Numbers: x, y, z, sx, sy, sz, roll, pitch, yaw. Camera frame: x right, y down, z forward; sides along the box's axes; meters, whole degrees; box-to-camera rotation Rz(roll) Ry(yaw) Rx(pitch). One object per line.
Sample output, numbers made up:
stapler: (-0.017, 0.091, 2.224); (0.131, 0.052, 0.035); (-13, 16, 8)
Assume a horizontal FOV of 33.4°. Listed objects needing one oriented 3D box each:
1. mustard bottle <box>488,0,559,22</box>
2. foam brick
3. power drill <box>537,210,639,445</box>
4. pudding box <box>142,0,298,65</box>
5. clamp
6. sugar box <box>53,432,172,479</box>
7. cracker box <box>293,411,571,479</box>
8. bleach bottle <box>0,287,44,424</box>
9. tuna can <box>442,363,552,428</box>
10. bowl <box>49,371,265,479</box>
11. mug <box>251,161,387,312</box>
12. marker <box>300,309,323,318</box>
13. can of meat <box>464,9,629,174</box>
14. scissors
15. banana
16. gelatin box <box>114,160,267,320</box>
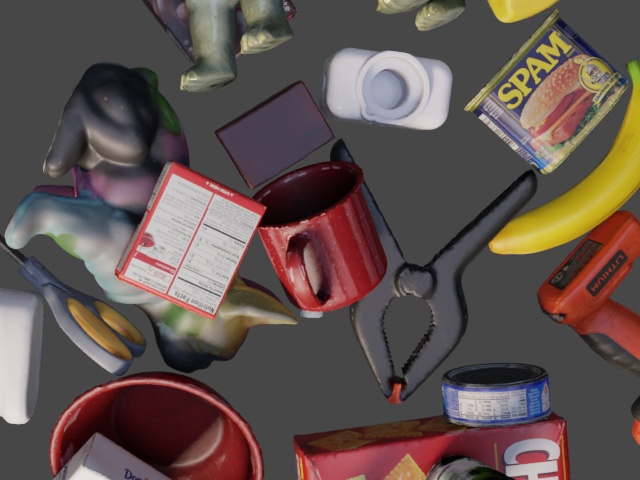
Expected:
mustard bottle: (0.218, -0.244, 0.840); (0.191, 0.058, 0.096); (-19, 90, -6)
foam brick: (-0.036, -0.081, 0.823); (0.078, 0.051, 0.053); (-31, 99, -4)
power drill: (0.288, 0.064, 0.878); (0.187, 0.057, 0.184); (43, 88, -9)
pudding box: (-0.086, -0.192, 0.811); (0.090, 0.039, 0.113); (-37, 99, -4)
clamp: (0.067, 0.024, 0.853); (0.164, 0.036, 0.210); (16, 97, 2)
sugar box: (-0.183, 0.232, 0.800); (0.093, 0.048, 0.176); (36, 115, -15)
cracker box: (0.094, 0.229, 0.858); (0.213, 0.072, 0.164); (-6, 96, -8)
bleach bottle: (-0.338, 0.077, 0.791); (0.250, 0.068, 0.102); (4, 95, -6)
tuna can: (0.140, 0.122, 0.848); (0.086, 0.086, 0.034); (-5, 94, -8)
bowl: (-0.120, 0.156, 0.814); (0.162, 0.055, 0.162); (1, 118, 2)
mug: (-0.001, 0.005, 0.781); (0.093, 0.117, 0.081); (-13, 118, 17)
marker: (-0.006, 0.001, 0.851); (0.020, 0.020, 0.121); (1, 95, -8)
can of meat: (0.179, -0.114, 0.839); (0.084, 0.057, 0.102); (43, 88, 1)
scissors: (-0.203, 0.031, 0.819); (0.202, 0.096, 0.016); (44, 98, 21)
banana: (0.222, -0.051, 0.872); (0.070, 0.037, 0.198); (38, 86, 20)
gelatin box: (-0.089, 0.000, 0.733); (0.073, 0.030, 0.089); (26, 89, -18)
